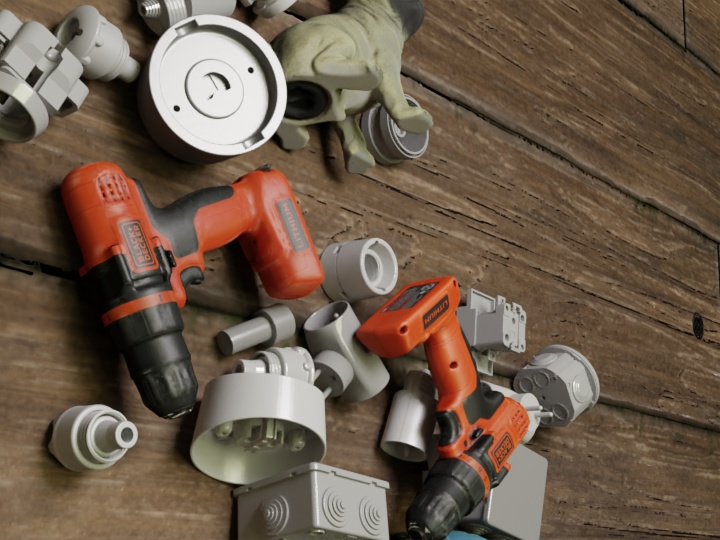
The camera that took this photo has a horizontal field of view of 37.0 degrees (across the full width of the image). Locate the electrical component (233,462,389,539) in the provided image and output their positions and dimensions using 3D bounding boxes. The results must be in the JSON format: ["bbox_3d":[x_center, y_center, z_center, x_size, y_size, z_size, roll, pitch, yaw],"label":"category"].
[{"bbox_3d":[-0.036,0.188,0.819,0.100,0.100,0.048,25,51,-43],"label":"electrical component"}]

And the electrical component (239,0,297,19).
[{"bbox_3d":[-0.079,-0.248,0.898,0.057,0.058,0.078,48,49,-27],"label":"electrical component"}]

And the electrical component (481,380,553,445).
[{"bbox_3d":[0.150,0.141,1.057,0.077,0.079,0.043,33,59,-40],"label":"electrical component"}]

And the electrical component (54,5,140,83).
[{"bbox_3d":[-0.185,-0.155,0.766,0.062,0.048,0.048,30,60,-50],"label":"electrical component"}]

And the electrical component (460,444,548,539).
[{"bbox_3d":[0.135,0.214,1.046,0.100,0.048,0.099,33,58,-40],"label":"electrical component"}]

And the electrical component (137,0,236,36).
[{"bbox_3d":[-0.139,-0.207,0.830,0.081,0.043,0.043,-31,105,-48],"label":"electrical component"}]

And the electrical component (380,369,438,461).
[{"bbox_3d":[0.049,0.127,0.971,0.043,0.043,0.081,41,53,-36],"label":"electrical component"}]

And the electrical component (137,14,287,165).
[{"bbox_3d":[-0.117,-0.132,0.818,0.108,0.060,0.108,5,79,-27],"label":"electrical component"}]

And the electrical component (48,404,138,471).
[{"bbox_3d":[-0.172,0.110,0.706,0.043,0.062,0.043,14,71,-47],"label":"electrical component"}]

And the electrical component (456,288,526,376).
[{"bbox_3d":[0.129,0.060,1.063,0.042,0.064,0.081,21,66,-44],"label":"electrical component"}]

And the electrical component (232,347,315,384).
[{"bbox_3d":[-0.070,0.082,0.845,0.062,0.048,0.048,11,73,-39],"label":"electrical component"}]

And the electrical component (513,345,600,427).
[{"bbox_3d":[0.205,0.123,1.125,0.051,0.080,0.080,-29,104,-43],"label":"electrical component"}]

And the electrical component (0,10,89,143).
[{"bbox_3d":[-0.223,-0.121,0.703,0.078,0.058,0.057,47,47,-32],"label":"electrical component"}]

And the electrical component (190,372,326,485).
[{"bbox_3d":[-0.073,0.116,0.795,0.099,0.099,0.064,29,54,-42],"label":"electrical component"}]

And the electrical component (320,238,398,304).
[{"bbox_3d":[0.000,0.000,0.940,0.055,0.047,0.055,14,71,-47],"label":"electrical component"}]

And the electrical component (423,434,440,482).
[{"bbox_3d":[0.080,0.180,0.994,0.045,0.045,0.055,12,73,-47],"label":"electrical component"}]

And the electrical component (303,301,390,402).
[{"bbox_3d":[-0.020,0.079,0.902,0.079,0.044,0.077,-49,118,-43],"label":"electrical component"}]
